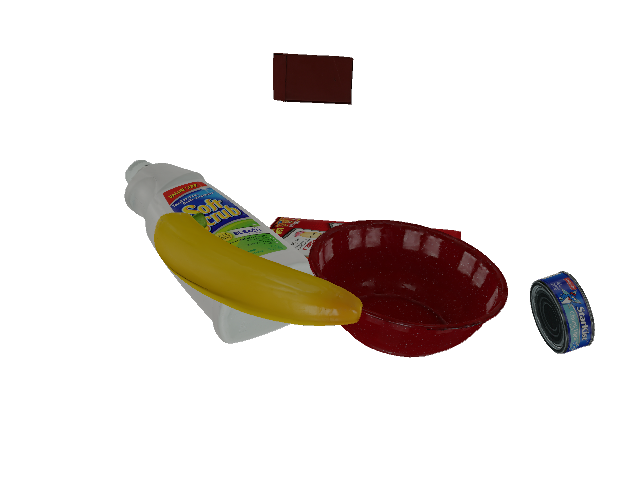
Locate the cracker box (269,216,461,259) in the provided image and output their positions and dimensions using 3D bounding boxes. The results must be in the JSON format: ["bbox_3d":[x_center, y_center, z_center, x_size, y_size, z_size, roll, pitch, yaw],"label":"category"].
[{"bbox_3d":[0.040,0.032,1.144,0.214,0.072,0.164,5,15,8],"label":"cracker box"}]

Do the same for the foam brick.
[{"bbox_3d":[-0.009,-0.176,1.161,0.078,0.051,0.053,0,11,-17],"label":"foam brick"}]

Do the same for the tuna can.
[{"bbox_3d":[0.261,0.079,1.159,0.033,0.086,0.086,-17,3,-11],"label":"tuna can"}]

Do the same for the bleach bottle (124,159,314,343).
[{"bbox_3d":[-0.113,-0.006,0.971,0.102,0.068,0.251,-16,38,-34],"label":"bleach bottle"}]

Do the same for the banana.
[{"bbox_3d":[-0.057,0.014,0.703,0.069,0.037,0.198,-19,31,-32],"label":"banana"}]

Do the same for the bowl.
[{"bbox_3d":[0.066,0.046,0.860,0.162,0.055,0.162,8,29,-4],"label":"bowl"}]
